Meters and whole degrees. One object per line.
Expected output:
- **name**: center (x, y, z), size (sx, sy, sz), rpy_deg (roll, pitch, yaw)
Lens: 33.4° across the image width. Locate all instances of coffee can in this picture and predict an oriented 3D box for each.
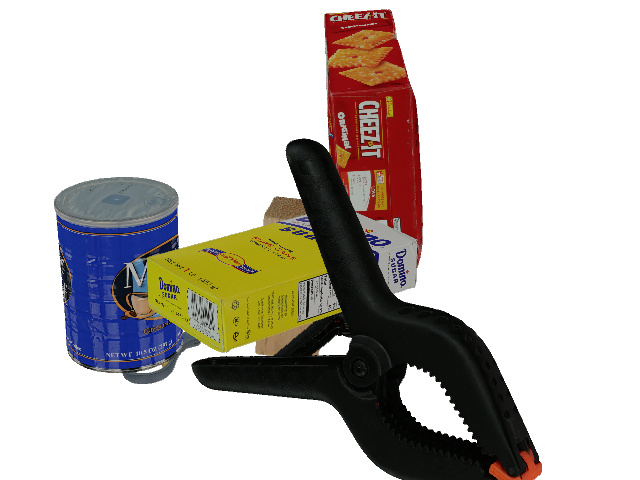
- **coffee can**: center (-0.171, 0.028, 0.918), size (0.103, 0.140, 0.103), rpy_deg (1, 23, -1)

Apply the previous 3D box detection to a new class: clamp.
- **clamp**: center (0.029, 0.053, 0.564), size (0.210, 0.165, 0.036), rpy_deg (30, 24, 28)
- **clamp**: center (0.035, 0.086, 1.088), size (0.120, 0.171, 0.039), rpy_deg (16, -40, 18)

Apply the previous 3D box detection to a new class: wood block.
- **wood block**: center (-0.035, 0.053, 1.493), size (0.090, 0.206, 0.090), rpy_deg (7, 22, 6)

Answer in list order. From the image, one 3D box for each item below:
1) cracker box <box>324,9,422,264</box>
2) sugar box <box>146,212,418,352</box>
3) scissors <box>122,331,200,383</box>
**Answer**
- **cracker box**: center (0.044, -0.092, 0.925), size (0.072, 0.164, 0.213), rpy_deg (-4, 28, 2)
- **sugar box**: center (-0.024, 0.022, 0.759), size (0.175, 0.048, 0.093), rpy_deg (-19, 30, -36)
- **scissors**: center (-0.141, 0.117, 1.159), size (0.201, 0.016, 0.096), rpy_deg (-5, 29, -23)
